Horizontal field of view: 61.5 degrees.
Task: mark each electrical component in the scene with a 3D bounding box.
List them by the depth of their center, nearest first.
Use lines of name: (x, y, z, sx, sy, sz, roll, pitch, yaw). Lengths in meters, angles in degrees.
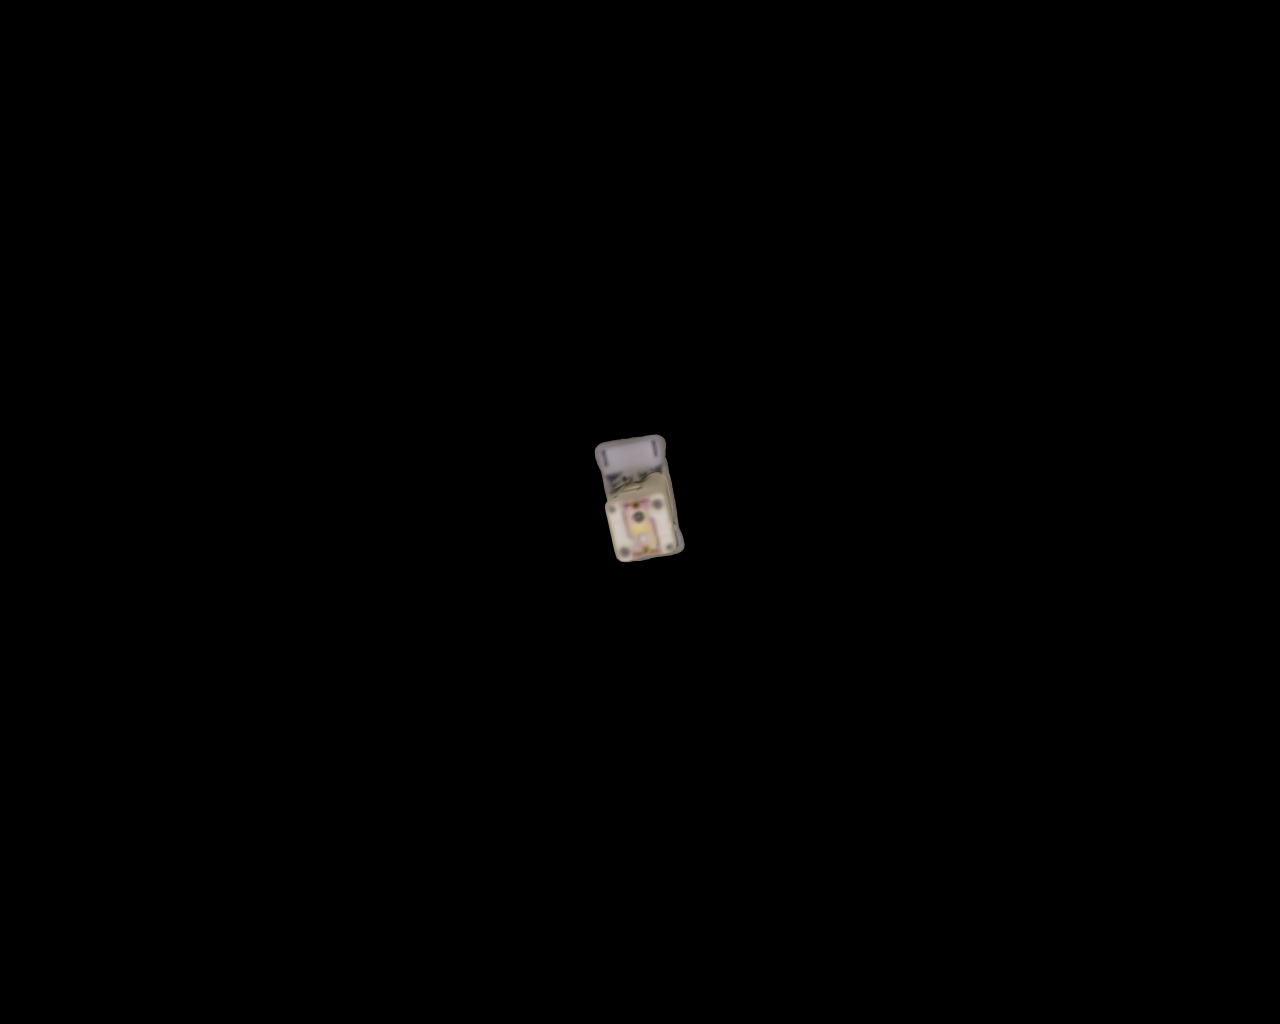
electrical component: (0.001, -0.003, 0.650, 0.042, 0.081, 0.064, -11, 24, 5)
